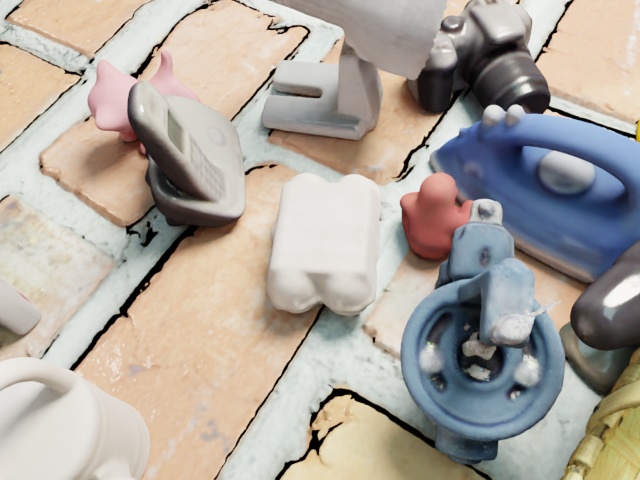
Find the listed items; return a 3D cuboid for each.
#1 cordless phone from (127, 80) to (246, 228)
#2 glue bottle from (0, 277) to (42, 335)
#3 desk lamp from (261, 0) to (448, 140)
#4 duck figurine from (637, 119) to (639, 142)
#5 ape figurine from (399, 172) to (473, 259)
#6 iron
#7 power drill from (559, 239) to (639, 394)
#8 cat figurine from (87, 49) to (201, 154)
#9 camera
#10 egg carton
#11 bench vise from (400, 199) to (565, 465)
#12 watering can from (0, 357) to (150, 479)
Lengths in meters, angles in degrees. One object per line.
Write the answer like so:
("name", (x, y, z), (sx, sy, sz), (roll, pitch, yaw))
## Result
("cordless phone", (-0.137, -0.107, 0.567), (0.094, 0.185, 0.147), (-12, 61, -1))
("glue bottle", (-0.324, 0.030, 0.515), (0.078, 0.173, 0.037), (28, 67, 19))
("desk lamp", (0.028, -0.204, 0.588), (0.203, 0.214, 0.118), (8, 62, 10))
("duck figurine", (0.378, -0.117, 0.581), (0.077, 0.086, 0.104), (-11, 61, 0))
("ape figurine", (0.113, -0.030, 0.554), (0.077, 0.092, 0.076), (27, 67, 19))
("iron", (0.222, -0.065, 0.534), (0.257, 0.141, 0.119), (28, 67, 19))
("power drill", (0.259, 0.045, 0.432), (0.230, 0.209, 0.075), (-30, 62, -11))
("cat figurine", (-0.203, -0.159, 0.640), (0.067, 0.118, 0.128), (33, 69, 21))
("camera", (0.182, -0.191, 0.631), (0.143, 0.101, 0.136), (-18, 61, -4))
("egg carton", (0.005, 0.002, 0.559), (0.107, 0.069, 0.150), (2, 61, 7))
("bench vise", (0.115, 0.049, 0.437), (0.121, 0.220, 0.207), (-10, 61, 0))
("watering can", (-0.200, 0.148, 0.427), (0.172, 0.194, 0.101), (8, 62, 10))
